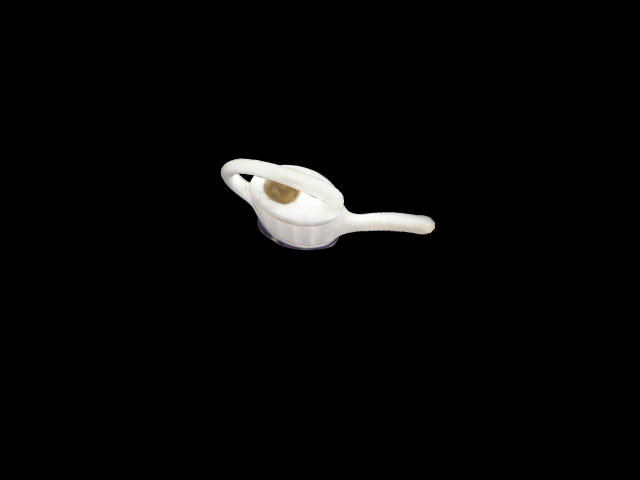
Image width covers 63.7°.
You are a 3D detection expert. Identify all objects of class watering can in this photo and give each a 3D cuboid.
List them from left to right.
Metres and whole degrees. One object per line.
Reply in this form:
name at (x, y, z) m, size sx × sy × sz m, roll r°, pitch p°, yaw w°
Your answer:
watering can at (0.003, -0.043, 0.850) m, size 0.348 × 0.105 × 0.221 m, roll 19°, pitch -17°, yaw 7°
